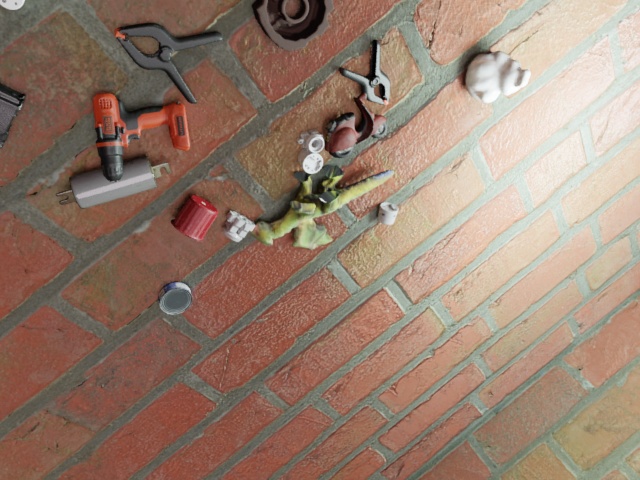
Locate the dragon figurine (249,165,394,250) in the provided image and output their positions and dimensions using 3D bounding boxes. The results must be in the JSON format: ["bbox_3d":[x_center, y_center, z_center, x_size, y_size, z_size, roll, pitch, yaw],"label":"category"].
[{"bbox_3d":[0.004,-0.071,1.418,0.412,0.125,0.237,-10,141,-19],"label":"dragon figurine"}]

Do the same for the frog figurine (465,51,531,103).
[{"bbox_3d":[0.470,-0.430,1.375,0.122,0.162,0.135,11,114,-30],"label":"frog figurine"}]
